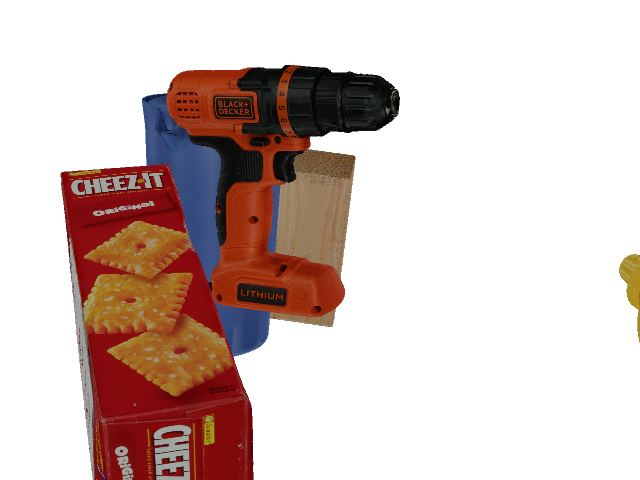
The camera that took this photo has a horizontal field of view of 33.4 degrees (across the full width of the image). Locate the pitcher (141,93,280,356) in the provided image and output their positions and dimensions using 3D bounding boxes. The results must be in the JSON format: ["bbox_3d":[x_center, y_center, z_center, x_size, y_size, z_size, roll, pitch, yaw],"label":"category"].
[{"bbox_3d":[-0.095,-0.021,1.016,0.149,0.243,0.145,-3,15,-20],"label":"pitcher"}]

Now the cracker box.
[{"bbox_3d":[-0.089,0.080,0.566,0.072,0.164,0.214,-7,34,-14],"label":"cracker box"}]

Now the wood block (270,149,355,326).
[{"bbox_3d":[-0.013,-0.005,1.376,0.090,0.206,0.090,8,24,2],"label":"wood block"}]

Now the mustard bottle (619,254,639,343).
[{"bbox_3d":[0.247,0.056,0.629,0.096,0.058,0.192,-20,33,-19],"label":"mustard bottle"}]

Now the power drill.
[{"bbox_3d":[-0.025,-0.039,0.808,0.185,0.188,0.057,6,19,27],"label":"power drill"}]
